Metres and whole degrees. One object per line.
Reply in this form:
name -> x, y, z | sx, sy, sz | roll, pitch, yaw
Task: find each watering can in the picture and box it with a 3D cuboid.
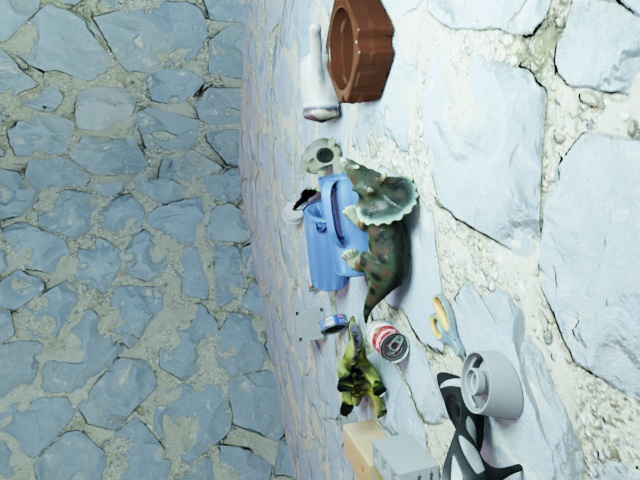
watering can -> -0.004, -0.422, 1.341 | 0.104, 0.223, 0.349 | -3, 7, 3

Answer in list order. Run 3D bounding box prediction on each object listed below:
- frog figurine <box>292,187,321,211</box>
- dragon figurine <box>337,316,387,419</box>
frog figurine -> 0.005, -0.078, 1.554 | 0.122, 0.157, 0.140 | -28, 29, 17
dragon figurine -> 0.087, 0.297, 1.320 | 0.122, 0.402, 0.248 | -7, 29, -4
